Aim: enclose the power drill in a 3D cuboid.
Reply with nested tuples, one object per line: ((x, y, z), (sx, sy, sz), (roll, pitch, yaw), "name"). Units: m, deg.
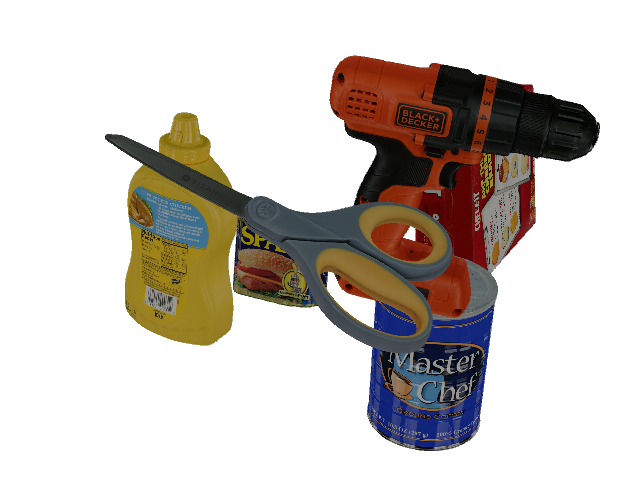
((0.089, -0.035, 0.769), (0.184, 0.188, 0.057), (14, 35, 7), "power drill")

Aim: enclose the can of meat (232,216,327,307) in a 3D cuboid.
((-0.039, 0.016, 1.082), (0.102, 0.084, 0.057), (13, 17, 25), "can of meat")

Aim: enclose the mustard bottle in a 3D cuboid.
((-0.115, -0.013, 0.878), (0.096, 0.192, 0.058), (20, 31, 26), "mustard bottle")

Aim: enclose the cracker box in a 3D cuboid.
((0.164, -0.064, 1.119), (0.072, 0.164, 0.213), (5, 21, 27), "cracker box")

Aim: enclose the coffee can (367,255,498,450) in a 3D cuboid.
((0.095, 0.096, 0.929), (0.103, 0.140, 0.103), (2, 28, -1), "coffee can")

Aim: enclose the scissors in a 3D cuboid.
((-0.012, -0.019, 0.576), (0.096, 0.202, 0.016), (-40, -17, -33), "scissors")
